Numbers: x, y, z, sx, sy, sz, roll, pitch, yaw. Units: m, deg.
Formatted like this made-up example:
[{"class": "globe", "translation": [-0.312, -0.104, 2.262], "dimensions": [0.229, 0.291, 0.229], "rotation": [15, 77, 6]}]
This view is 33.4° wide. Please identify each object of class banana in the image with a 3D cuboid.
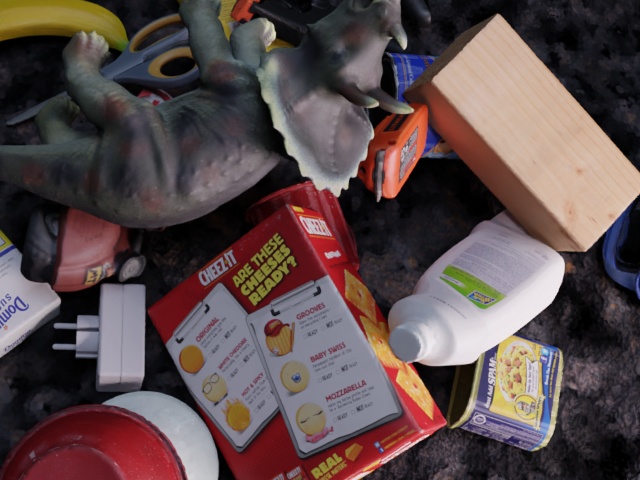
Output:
[{"class": "banana", "translation": [-0.271, -0.205, 1.023], "dimensions": [0.197, 0.037, 0.070], "rotation": [-3, 47, -25]}]

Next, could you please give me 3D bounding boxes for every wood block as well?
[{"class": "wood block", "translation": [0.185, -0.094, 0.973], "dimensions": [0.090, 0.091, 0.206], "rotation": [-45, 98, -10]}]

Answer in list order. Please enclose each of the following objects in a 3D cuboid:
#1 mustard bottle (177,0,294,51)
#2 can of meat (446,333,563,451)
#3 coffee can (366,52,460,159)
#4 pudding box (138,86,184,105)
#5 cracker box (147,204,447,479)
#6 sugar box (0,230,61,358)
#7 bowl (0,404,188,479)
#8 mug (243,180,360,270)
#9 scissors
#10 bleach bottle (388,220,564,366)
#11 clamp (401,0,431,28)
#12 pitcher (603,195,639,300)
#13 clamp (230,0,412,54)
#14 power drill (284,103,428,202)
[{"class": "mustard bottle", "translation": [-0.099, -0.251, 1.088], "dimensions": [0.096, 0.058, 0.192], "rotation": [-12, 69, -21]}, {"class": "can of meat", "translation": [0.169, 0.133, 0.971], "dimensions": [0.084, 0.057, 0.102], "rotation": [19, 62, -6]}, {"class": "coffee can", "translation": [0.126, -0.131, 1.060], "dimensions": [0.140, 0.103, 0.103], "rotation": [2, 65, -13]}, {"class": "pudding box", "translation": [-0.133, -0.093, 1.009], "dimensions": [0.113, 0.039, 0.090], "rotation": [28, 53, -1]}, {"class": "cracker box", "translation": [-0.022, 0.104, 0.885], "dimensions": [0.164, 0.072, 0.214], "rotation": [-36, 73, 19]}, {"class": "sugar box", "translation": [-0.313, 0.020, 0.914], "dimensions": [0.093, 0.048, 0.176], "rotation": [-37, 82, -26]}, {"class": "bowl", "translation": [-0.184, 0.205, 0.822], "dimensions": [0.162, 0.055, 0.162], "rotation": [-1, 76, 5]}, {"class": "mug", "translation": [-0.006, 0.001, 0.981], "dimensions": [0.117, 0.093, 0.081], "rotation": [2, 64, -54]}, {"class": "scissors", "translation": [-0.191, -0.144, 1.005], "dimensions": [0.201, 0.016, 0.096], "rotation": [-40, 58, -15]}, {"class": "bleach bottle", "translation": [0.123, 0.050, 0.916], "dimensions": [0.103, 0.068, 0.250], "rotation": [26, 25, 25]}, {"class": "clamp", "translation": [0.078, -0.303, 1.168], "dimensions": [0.171, 0.039, 0.120], "rotation": [26, 56, 3]}, {"class": "pitcher", "translation": [0.396, -0.035, 1.076], "dimensions": [0.149, 0.145, 0.242], "rotation": [31, 57, -12]}, {"class": "clamp", "translation": [-0.003, -0.231, 1.079], "dimensions": [0.164, 0.036, 0.209], "rotation": [51, 39, 10]}, {"class": "power drill", "translation": [-0.001, -0.104, 0.971], "dimensions": [0.188, 0.057, 0.184], "rotation": [11, 37, 17]}]
